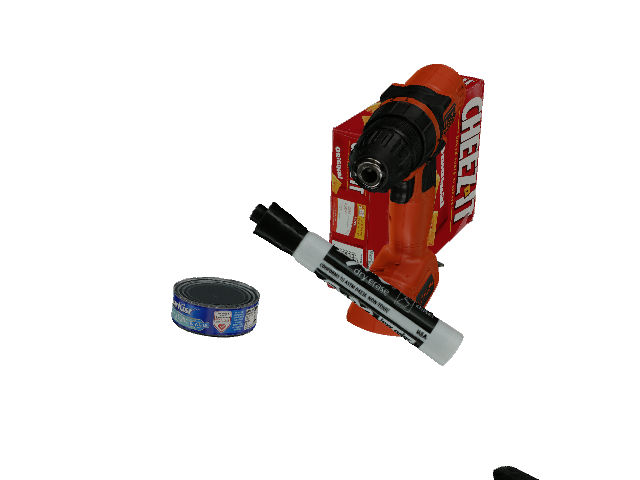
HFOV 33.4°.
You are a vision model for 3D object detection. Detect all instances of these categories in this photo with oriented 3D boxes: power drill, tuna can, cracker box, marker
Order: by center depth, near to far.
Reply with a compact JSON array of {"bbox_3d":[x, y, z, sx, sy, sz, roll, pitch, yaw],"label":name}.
[{"bbox_3d":[0.016,0.020,0.529,0.121,0.020,0.020,35,1,1],"label":"marker"},{"bbox_3d":[0.060,-0.024,0.806,0.057,0.188,0.184,16,32,17],"label":"power drill"},{"bbox_3d":[0.088,-0.059,1.044,0.072,0.164,0.213,16,30,26],"label":"cracker box"},{"bbox_3d":[-0.104,0.065,1.054,0.086,0.034,0.086,7,16,-2],"label":"tuna can"}]

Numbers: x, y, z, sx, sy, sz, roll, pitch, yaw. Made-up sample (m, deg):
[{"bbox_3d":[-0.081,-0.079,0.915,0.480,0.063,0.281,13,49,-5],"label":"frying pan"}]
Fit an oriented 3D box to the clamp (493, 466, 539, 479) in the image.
[{"bbox_3d":[0.218,0.245,0.828,0.210,0.036,0.164,0,33,26],"label":"clamp"}]
